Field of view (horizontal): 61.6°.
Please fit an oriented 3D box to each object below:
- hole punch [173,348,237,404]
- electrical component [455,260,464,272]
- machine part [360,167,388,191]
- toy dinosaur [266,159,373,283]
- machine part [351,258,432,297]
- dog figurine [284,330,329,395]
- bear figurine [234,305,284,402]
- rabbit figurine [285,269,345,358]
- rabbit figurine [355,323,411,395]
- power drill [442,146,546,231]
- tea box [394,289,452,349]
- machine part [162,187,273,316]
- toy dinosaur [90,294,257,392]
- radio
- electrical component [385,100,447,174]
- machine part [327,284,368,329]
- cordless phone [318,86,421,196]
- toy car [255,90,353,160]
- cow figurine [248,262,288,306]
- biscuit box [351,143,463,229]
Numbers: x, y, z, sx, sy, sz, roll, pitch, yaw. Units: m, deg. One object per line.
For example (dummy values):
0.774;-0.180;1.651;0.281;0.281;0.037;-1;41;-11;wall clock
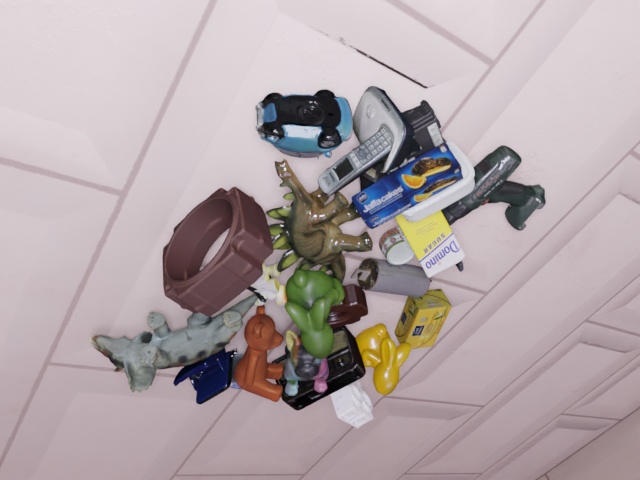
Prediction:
-0.275;0.305;1.273;0.142;0.116;0.092;-36;118;17;hole punch
0.277;0.029;1.218;0.048;0.119;0.074;-21;139;-2;electrical component
0.094;-0.117;1.046;0.039;0.084;0.138;-48;152;-22;machine part
-0.002;-0.003;1.095;0.199;0.105;0.470;-22;142;10;toy dinosaur
0.174;0.088;1.256;0.243;0.079;0.079;12;126;-35;machine part
-0.032;0.255;1.249;0.109;0.192;0.219;0;134;-1;dog figurine
-0.126;0.259;1.252;0.132;0.120;0.195;18;110;-11;bear figurine
-0.006;0.150;1.093;0.121;0.170;0.159;-14;155;4;rabbit figurine
0.168;0.317;1.413;0.122;0.173;0.162;22;126;-31;rabbit figurine
0.378;-0.088;1.182;0.207;0.086;0.232;20;120;-26;power drill
0.271;0.212;1.426;0.098;0.068;0.169;-5;134;-17;tea box
-0.189;0.016;0.962;0.201;0.202;0.087;-38;131;16;machine part
-0.287;0.219;1.190;0.405;0.131;0.192;-14;153;-19;toy dinosaur
-0.003;0.332;1.388;0.230;0.131;0.073;-30;137;8;radio
0.166;-0.181;1.017;0.134;0.058;0.114;-28;134;7;electrical component
0.028;0.161;1.256;0.179;0.056;0.179;-10;153;-5;machine part
0.065;-0.162;0.931;0.184;0.147;0.088;-34;144;10;cordless phone
-0.029;-0.184;0.910;0.162;0.109;0.102;-3;151;-7;toy car
-0.132;0.084;1.133;0.098;0.068;0.167;-15;125;15;cow figurine
0.162;-0.097;0.999;0.203;0.063;0.059;-30;155;8;biscuit box
